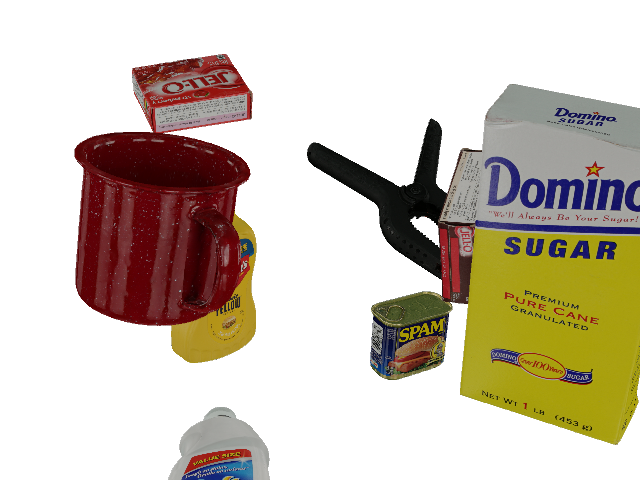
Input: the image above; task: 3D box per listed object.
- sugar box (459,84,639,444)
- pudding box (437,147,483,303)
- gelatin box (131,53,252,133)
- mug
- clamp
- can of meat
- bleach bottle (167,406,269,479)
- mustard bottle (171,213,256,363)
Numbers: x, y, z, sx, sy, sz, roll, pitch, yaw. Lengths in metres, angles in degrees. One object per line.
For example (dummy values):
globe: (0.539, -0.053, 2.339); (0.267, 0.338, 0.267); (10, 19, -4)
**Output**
sugar box: (0.125, 0.015, 0.546); (0.093, 0.176, 0.048); (15, 38, 23)
pudding box: (0.131, -0.014, 0.928); (0.039, 0.090, 0.113); (5, 40, 15)
gelatin box: (-0.110, -0.127, 0.917); (0.089, 0.030, 0.073); (-12, 39, -17)
mug: (-0.081, -0.002, 0.572); (0.093, 0.081, 0.117); (-11, 30, -43)
clamp: (0.085, -0.044, 1.139); (0.164, 0.210, 0.036); (-8, -36, -17)
can of meat: (0.112, 0.120, 1.343); (0.101, 0.084, 0.058); (-12, 30, -28)
bleach bottle: (-0.089, 0.214, 0.840); (0.102, 0.068, 0.251); (-3, 26, -3)
mustard bottle: (-0.110, 0.029, 1.112); (0.096, 0.192, 0.058); (-19, 35, -36)
